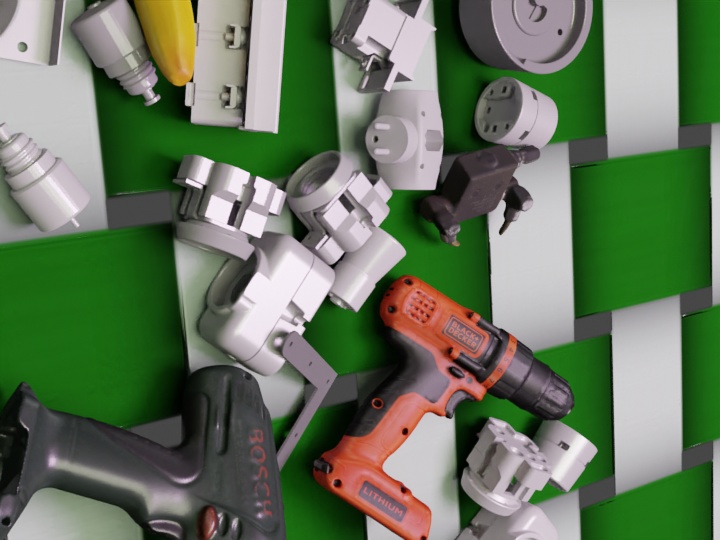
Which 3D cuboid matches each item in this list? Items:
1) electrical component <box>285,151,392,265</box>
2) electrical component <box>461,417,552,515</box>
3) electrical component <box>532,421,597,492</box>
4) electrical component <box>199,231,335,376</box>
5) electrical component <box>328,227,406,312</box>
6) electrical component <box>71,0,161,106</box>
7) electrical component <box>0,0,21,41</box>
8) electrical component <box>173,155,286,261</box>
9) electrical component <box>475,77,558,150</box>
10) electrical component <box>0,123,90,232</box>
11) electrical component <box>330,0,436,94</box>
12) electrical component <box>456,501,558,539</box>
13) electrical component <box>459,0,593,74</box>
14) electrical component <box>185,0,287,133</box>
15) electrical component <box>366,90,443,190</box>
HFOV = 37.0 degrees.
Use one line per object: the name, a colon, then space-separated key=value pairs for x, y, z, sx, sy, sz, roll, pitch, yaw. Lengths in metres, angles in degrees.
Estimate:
electrical component: x=-0.020 y=-0.052 z=0.813 sx=0.078 sy=0.058 sz=0.057 roll=-50 pitch=122 yaw=-17
electrical component: x=0.124 y=0.174 z=0.932 sx=0.058 sy=0.078 sz=0.057 roll=20 pitch=107 yaw=-34
electrical component: x=0.179 y=0.168 z=0.976 sx=0.055 sy=0.055 sz=0.047 roll=41 pitch=78 yaw=-30
electrical component: x=-0.072 y=0.021 z=0.791 sx=0.059 sy=0.054 sz=0.095 roll=39 pitch=76 yaw=-31
electrical component: x=0.000 y=0.000 z=0.844 sx=0.044 sy=0.044 sz=0.065 roll=41 pitch=79 yaw=-30
electrical component: x=-0.159 y=-0.146 z=0.719 sx=0.040 sy=0.040 sz=0.078 roll=-40 pitch=116 yaw=-22
electrical component: x=-0.258 y=-0.172 z=0.636 sx=0.099 sy=0.064 sz=0.099 roll=-6 pitch=101 yaw=-32
electrical component: x=-0.097 y=-0.041 z=0.764 sx=0.078 sy=0.058 sz=0.057 roll=22 pitch=82 yaw=-33
electrical component: x=0.132 y=-0.129 z=0.902 sx=0.047 sy=0.055 sz=0.055 roll=13 pitch=90 yaw=-38
electrical component: x=-0.210 y=-0.061 z=0.698 sx=0.040 sy=0.040 sz=0.078 roll=-44 pitch=117 yaw=-20
electrical component: x=0.015 y=-0.179 z=0.826 sx=0.064 sy=0.042 sz=0.081 roll=27 pitch=82 yaw=-29
electrical component: x=0.127 y=0.250 z=0.950 sx=0.095 sy=0.059 sz=0.053 roll=-47 pitch=119 yaw=-19
electrical component: x=0.131 y=-0.215 z=0.884 sx=0.108 sy=0.060 sz=0.108 roll=-5 pitch=100 yaw=-32
electrical component: x=-0.085 y=-0.159 z=0.747 sx=0.063 sy=0.078 sz=0.121 roll=4 pitch=96 yaw=-4
electrical component: x=0.030 y=-0.101 z=0.834 sx=0.079 sy=0.043 sz=0.077 roll=-9 pitch=102 yaw=-61
